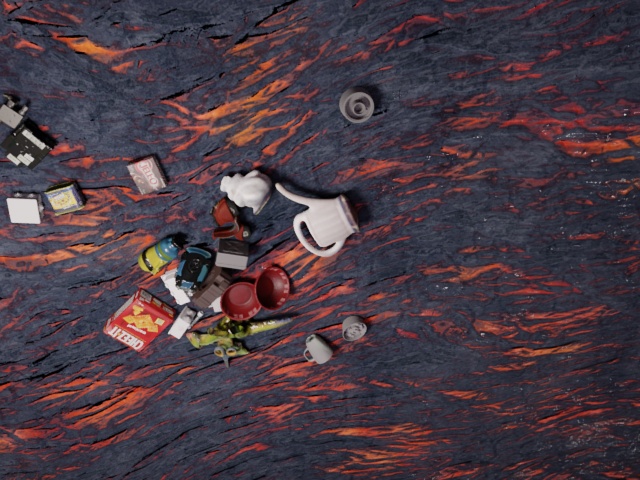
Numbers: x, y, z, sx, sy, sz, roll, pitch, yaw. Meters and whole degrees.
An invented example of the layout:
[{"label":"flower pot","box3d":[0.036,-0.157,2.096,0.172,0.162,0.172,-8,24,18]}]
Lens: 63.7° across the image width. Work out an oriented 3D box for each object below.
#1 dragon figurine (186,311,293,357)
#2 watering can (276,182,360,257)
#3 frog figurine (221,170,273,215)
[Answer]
[{"label":"dragon figurine","box3d":[-0.318,0.376,2.022,0.410,0.125,0.237,3,137,-7]},{"label":"watering can","box3d":[0.005,-0.089,1.772,0.224,0.106,0.341,-25,121,6]},{"label":"frog figurine","box3d":[-0.240,-0.174,1.692,0.158,0.122,0.138,33,79,-13]}]
